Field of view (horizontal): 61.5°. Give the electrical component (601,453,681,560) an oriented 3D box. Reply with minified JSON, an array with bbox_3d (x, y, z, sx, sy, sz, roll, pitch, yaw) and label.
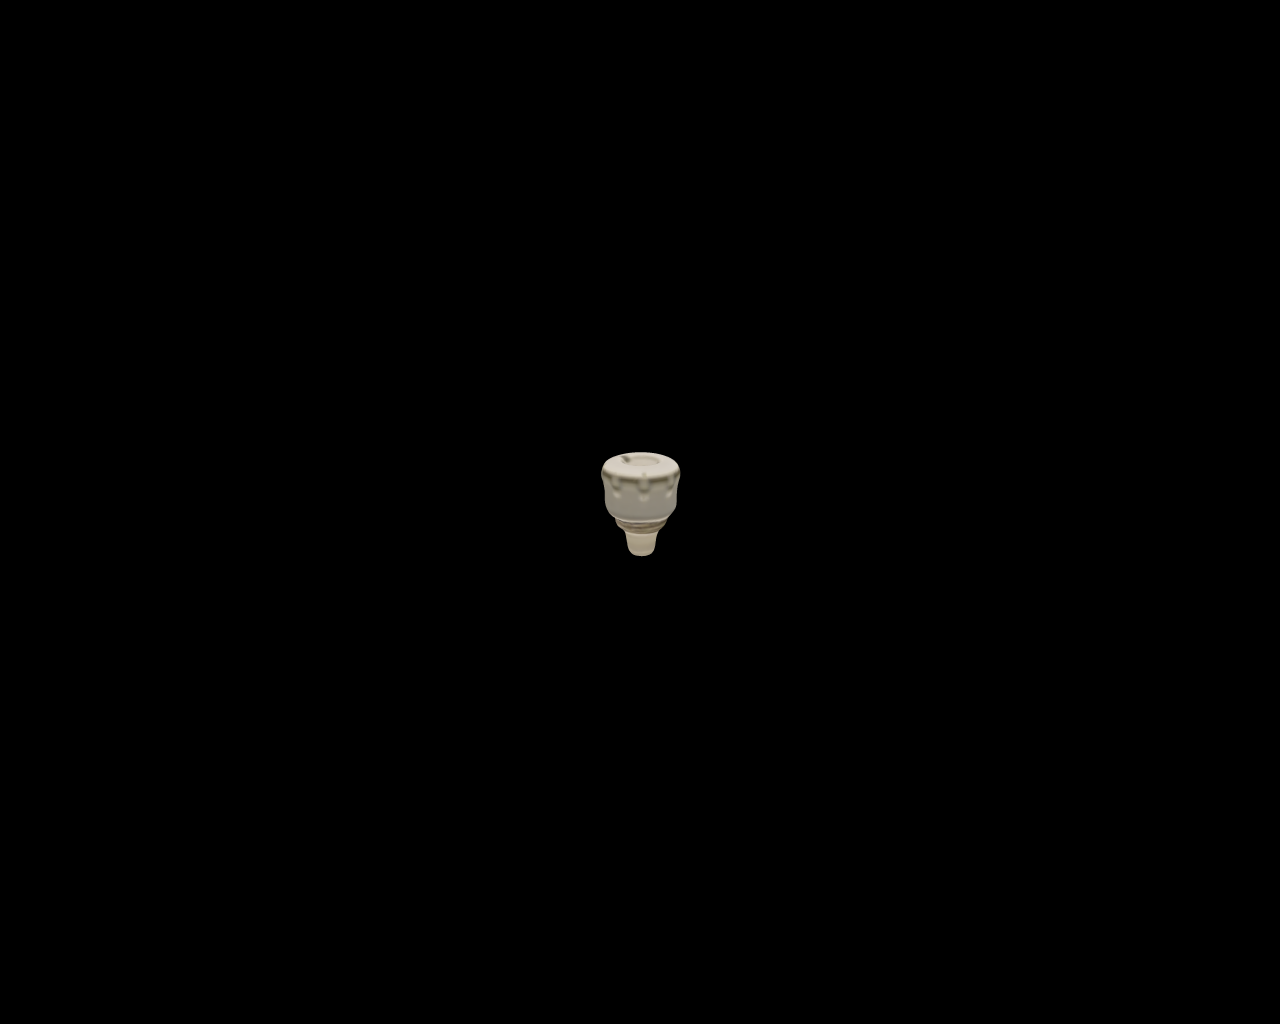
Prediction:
[{"bbox_3d":[0.001,-0.003,0.650,0.048,0.062,0.048,0,19,0],"label":"electrical component"}]
